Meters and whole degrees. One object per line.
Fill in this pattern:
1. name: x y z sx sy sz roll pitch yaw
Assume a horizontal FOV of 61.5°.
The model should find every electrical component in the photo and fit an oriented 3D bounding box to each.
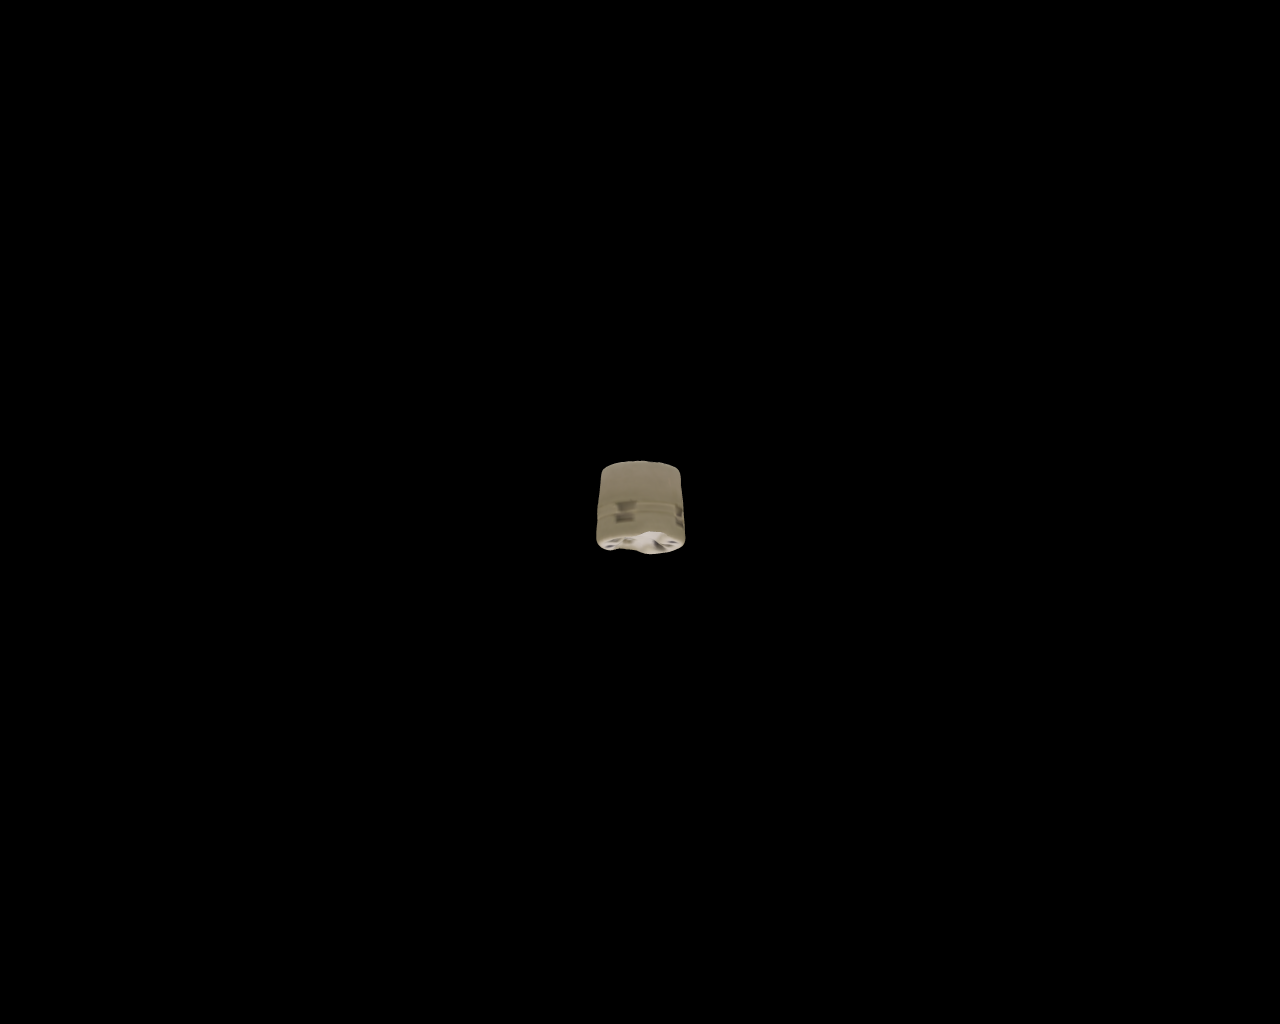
1. electrical component: 0.001 -0.003 0.650 0.055 0.047 0.055 0 -13 0
